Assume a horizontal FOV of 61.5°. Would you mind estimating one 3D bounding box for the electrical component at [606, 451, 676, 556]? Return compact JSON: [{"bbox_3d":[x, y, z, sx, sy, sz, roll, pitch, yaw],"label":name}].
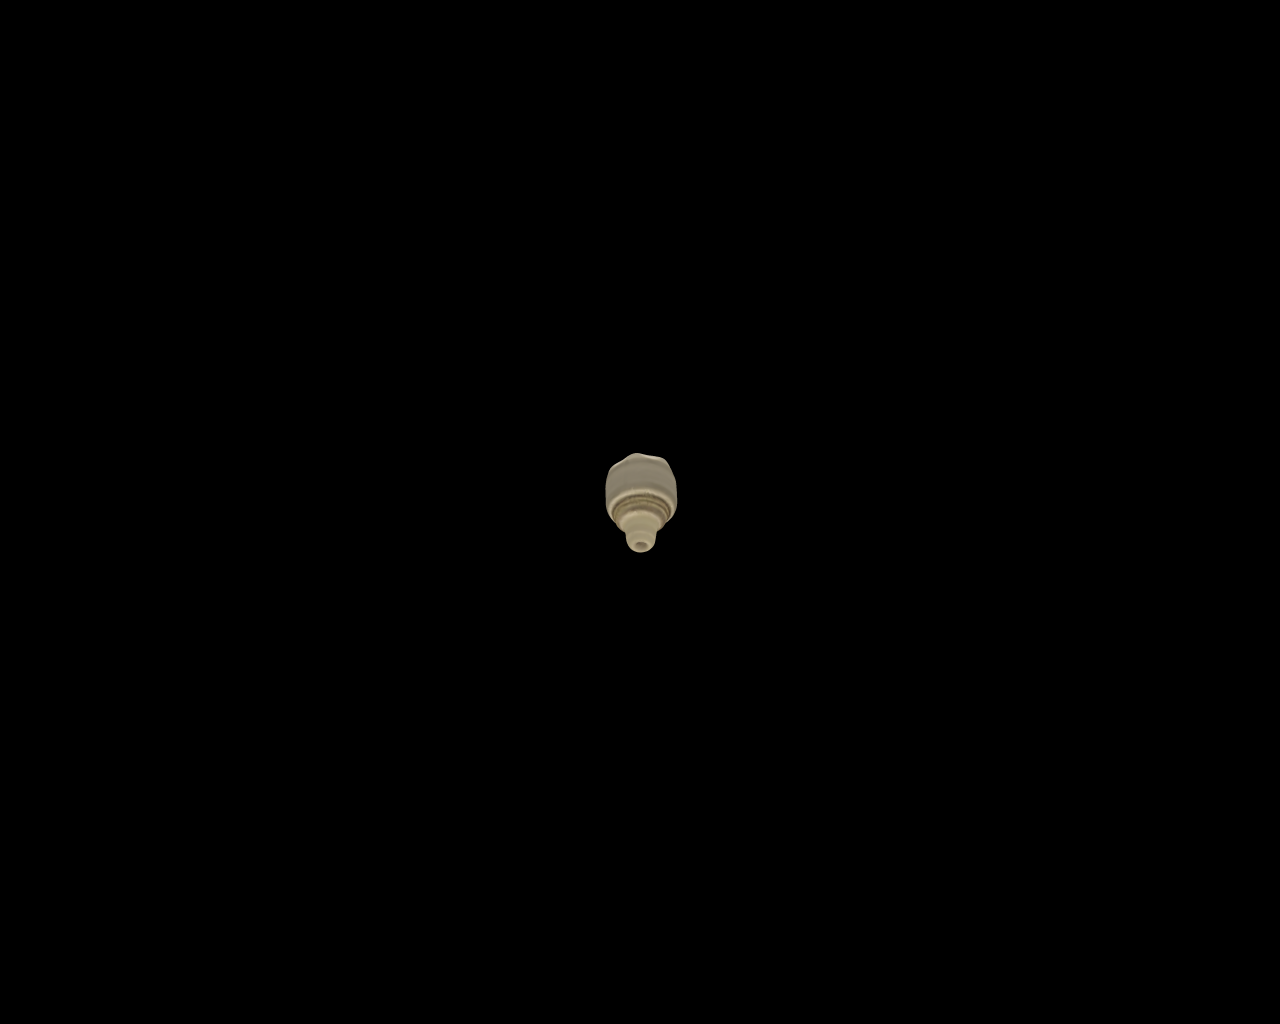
[{"bbox_3d":[0.001,-0.003,0.650,0.043,0.062,0.043,0,-40,0],"label":"electrical component"}]
